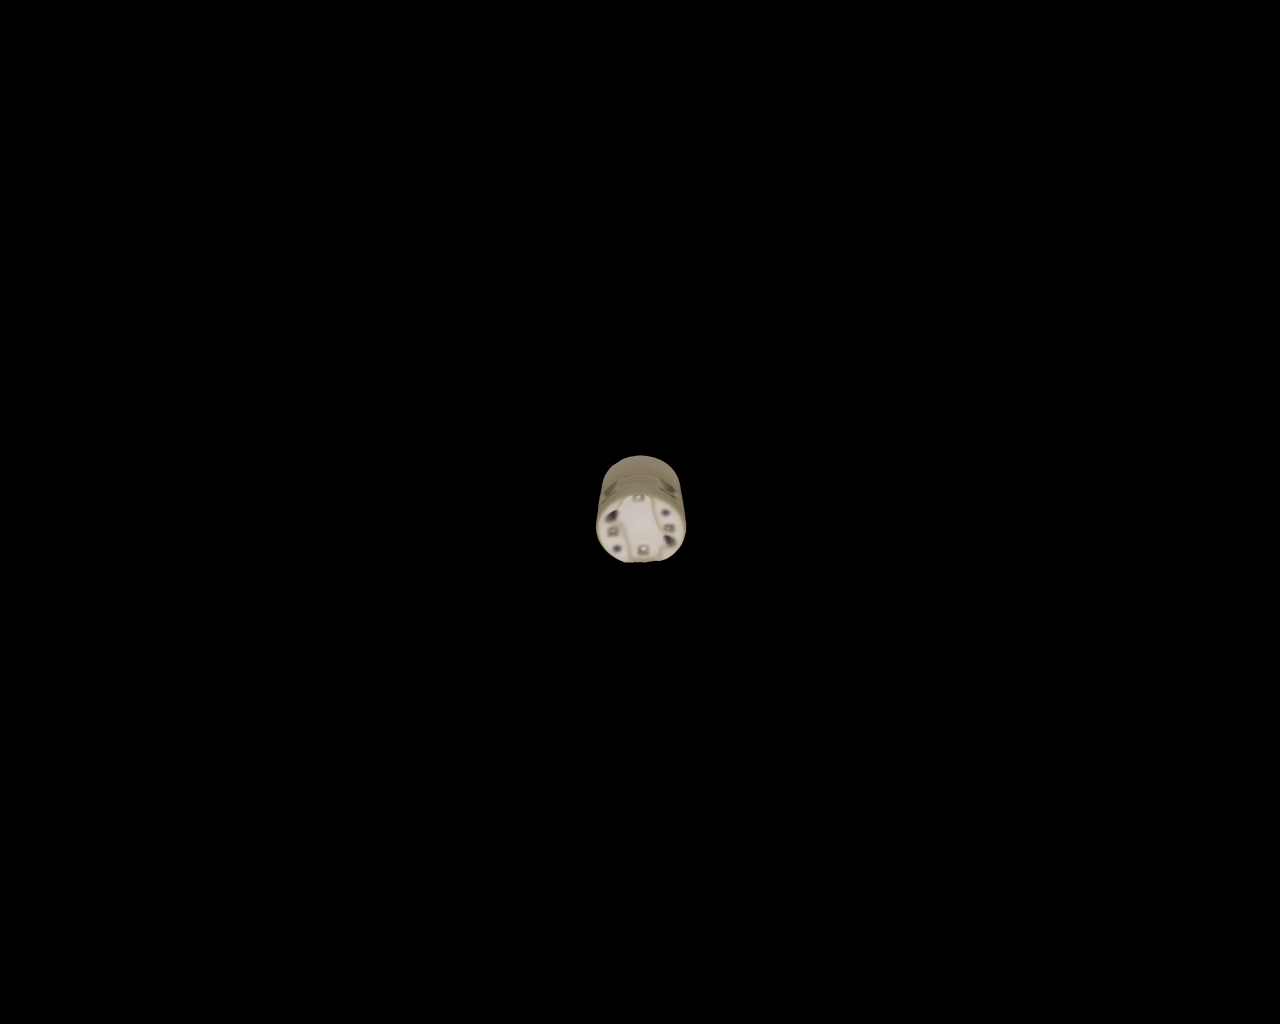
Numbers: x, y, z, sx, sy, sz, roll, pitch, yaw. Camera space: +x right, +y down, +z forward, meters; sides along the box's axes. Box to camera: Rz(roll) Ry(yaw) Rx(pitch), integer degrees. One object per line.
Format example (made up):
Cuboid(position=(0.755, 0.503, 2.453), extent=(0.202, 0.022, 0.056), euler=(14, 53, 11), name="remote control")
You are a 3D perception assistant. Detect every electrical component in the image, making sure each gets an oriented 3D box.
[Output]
Cuboid(position=(0.001, -0.003, 0.650), extent=(0.055, 0.055, 0.047), euler=(0, 37, 0), name="electrical component")
